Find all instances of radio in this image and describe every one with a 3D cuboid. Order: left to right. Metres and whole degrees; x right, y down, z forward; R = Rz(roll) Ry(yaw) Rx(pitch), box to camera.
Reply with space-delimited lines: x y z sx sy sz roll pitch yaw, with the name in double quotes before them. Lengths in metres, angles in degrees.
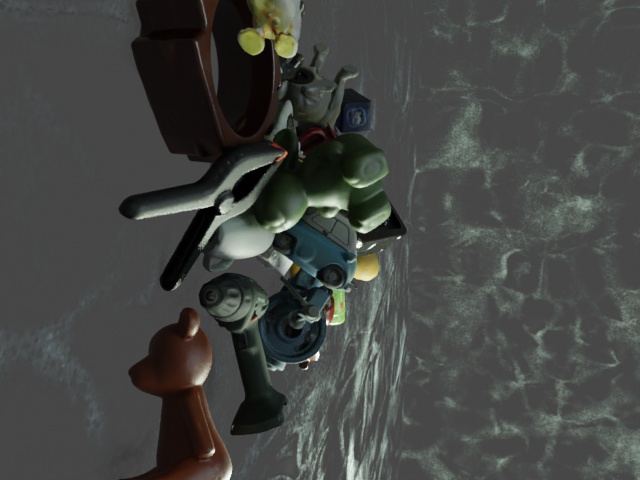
"radio" 0.063 -0.039 0.963 0.229 0.073 0.131 -10 66 -58

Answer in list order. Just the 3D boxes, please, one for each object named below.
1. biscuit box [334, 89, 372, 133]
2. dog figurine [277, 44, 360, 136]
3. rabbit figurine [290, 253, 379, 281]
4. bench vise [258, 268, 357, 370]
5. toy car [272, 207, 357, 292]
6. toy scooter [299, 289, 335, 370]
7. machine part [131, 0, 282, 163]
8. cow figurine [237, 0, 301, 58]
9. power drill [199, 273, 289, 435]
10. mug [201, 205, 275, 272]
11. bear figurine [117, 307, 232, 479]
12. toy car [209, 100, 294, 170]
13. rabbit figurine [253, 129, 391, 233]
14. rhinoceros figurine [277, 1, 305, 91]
"biscuit box" 0.055 -0.269 1.106 0.203 0.063 0.059 -110 -163 -66
"dog figurine" -0.028 -0.224 0.952 0.172 0.121 0.190 -21 147 -29
"rabbit figurine" 0.034 0.025 1.064 0.122 0.173 0.162 -38 135 -62
"bench vise" -0.027 0.112 0.896 0.223 0.129 0.240 -52 -178 -19
"toy car" -0.002 -0.002 0.801 0.103 0.161 0.109 -52 -164 0
"toy scooter" -0.020 0.182 1.097 0.184 0.075 0.135 -49 140 -58
"machine part" -0.124 -0.207 0.633 0.201 0.087 0.201 -68 155 -45
"cow figurine" -0.056 -0.289 0.569 0.098 0.068 0.167 -77 165 -44
"power drill" -0.104 0.145 0.713 0.232 0.086 0.207 -30 102 -88
"mug" -0.126 -0.005 0.714 0.109 0.081 0.107 -53 162 19
"bear figurine" -0.168 0.183 0.583 0.132 0.120 0.196 -11 77 -31
"toy car" -0.094 -0.139 0.768 0.202 0.074 0.056 -69 160 -43
"rabbit figurine" -0.014 -0.079 0.700 0.121 0.170 0.159 81 -18 -52
"rhinoceros figurine" -0.081 -0.303 0.762 0.112 0.073 0.190 -45 153 -28
